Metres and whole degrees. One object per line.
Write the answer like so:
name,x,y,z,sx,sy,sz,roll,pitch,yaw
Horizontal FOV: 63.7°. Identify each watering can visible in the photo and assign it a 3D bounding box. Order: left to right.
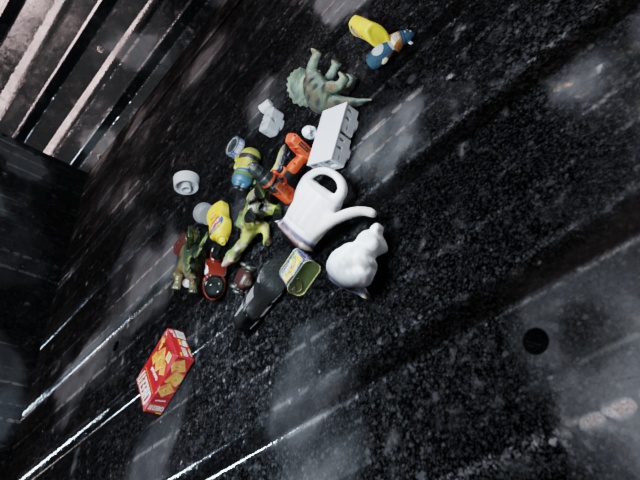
watering can,0.004,-0.068,1.342,0.223,0.103,0.353,-56,35,8

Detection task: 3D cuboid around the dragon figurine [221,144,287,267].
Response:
dragon figurine,-0.216,-0.101,1.650,0.242,0.121,0.416,-8,59,58

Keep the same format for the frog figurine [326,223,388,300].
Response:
frog figurine,0.089,0.034,1.159,0.139,0.122,0.158,-123,54,-73
